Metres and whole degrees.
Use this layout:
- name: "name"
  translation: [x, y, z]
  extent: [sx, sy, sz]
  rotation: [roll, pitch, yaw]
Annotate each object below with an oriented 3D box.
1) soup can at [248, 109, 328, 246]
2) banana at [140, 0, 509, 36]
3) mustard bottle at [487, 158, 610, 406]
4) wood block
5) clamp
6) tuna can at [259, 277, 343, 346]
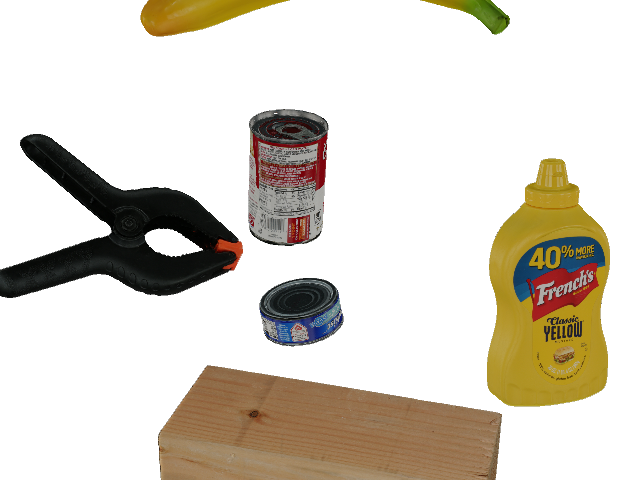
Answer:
- name: "soup can"
  translation: [-0.029, -0.054, 0.930]
  extent: [0.068, 0.102, 0.068]
  rotation: [2, 29, -1]
- name: "banana"
  translation: [0.002, -0.142, 0.576]
  extent: [0.197, 0.069, 0.037]
  rotation: [-3, -41, -7]
- name: "mustard bottle"
  translation: [0.180, 0.031, 0.838]
  extent: [0.096, 0.192, 0.058]
  rotation: [-6, 15, -14]
- name: "wood block"
  translation: [0.008, 0.155, 0.702]
  extent: [0.206, 0.090, 0.090]
  rotation: [8, 27, 15]
- name: "clamp"
  translation: [-0.140, -0.015, 0.744]
  extent: [0.171, 0.120, 0.039]
  rotation: [4, -18, -18]
- name: "tuna can"
  translation: [-0.020, 0.073, 1.116]
  extent: [0.086, 0.034, 0.086]
  rotation: [-9, 26, 4]
